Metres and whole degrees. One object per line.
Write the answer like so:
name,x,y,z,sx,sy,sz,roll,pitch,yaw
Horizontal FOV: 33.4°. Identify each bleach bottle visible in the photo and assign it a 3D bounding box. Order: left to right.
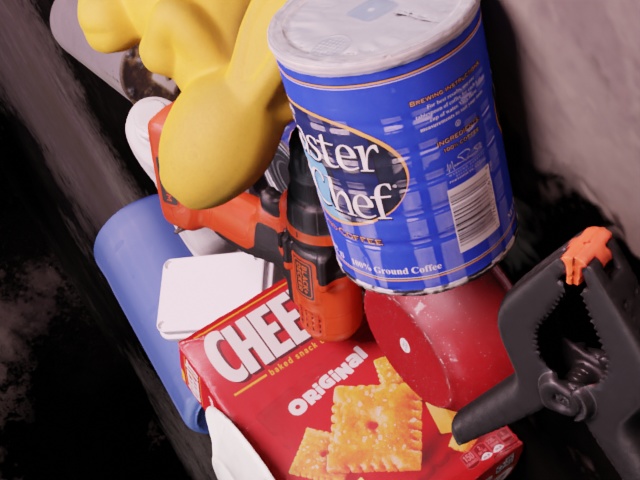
bleach bottle,-0.115,-0.053,0.932,0.102,0.068,0.251,54,174,15

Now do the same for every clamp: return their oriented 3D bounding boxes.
clamp,0.132,0.077,0.584,0.165,0.036,0.210,18,137,37

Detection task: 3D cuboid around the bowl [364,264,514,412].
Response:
bowl,0.078,0.058,0.707,0.162,0.055,0.162,50,159,26

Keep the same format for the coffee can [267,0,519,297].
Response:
coffee can,0.041,-0.057,0.543,0.103,0.102,0.140,37,153,48

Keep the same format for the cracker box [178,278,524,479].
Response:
cracker box,0.019,0.125,0.793,0.214,0.164,0.072,50,158,24

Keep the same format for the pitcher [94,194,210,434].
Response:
pitcher,-0.128,0.068,1.098,0.243,0.145,0.149,57,170,34

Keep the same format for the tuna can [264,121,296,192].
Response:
tuna can,-0.012,-0.052,0.799,0.086,0.033,0.086,49,159,25

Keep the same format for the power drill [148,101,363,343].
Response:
power drill,-0.044,-0.034,0.754,0.188,0.057,0.184,33,141,36
